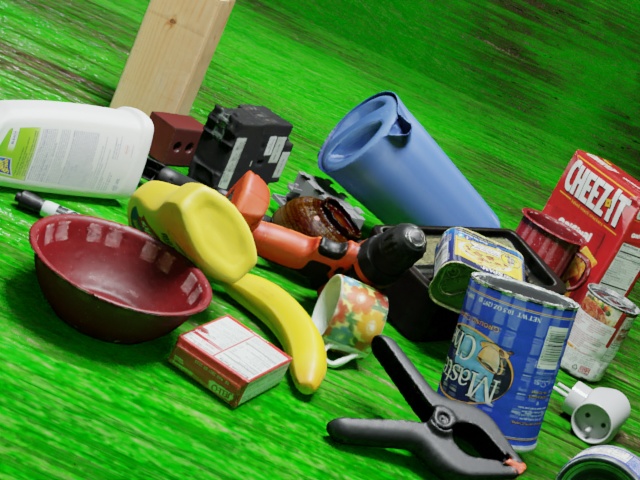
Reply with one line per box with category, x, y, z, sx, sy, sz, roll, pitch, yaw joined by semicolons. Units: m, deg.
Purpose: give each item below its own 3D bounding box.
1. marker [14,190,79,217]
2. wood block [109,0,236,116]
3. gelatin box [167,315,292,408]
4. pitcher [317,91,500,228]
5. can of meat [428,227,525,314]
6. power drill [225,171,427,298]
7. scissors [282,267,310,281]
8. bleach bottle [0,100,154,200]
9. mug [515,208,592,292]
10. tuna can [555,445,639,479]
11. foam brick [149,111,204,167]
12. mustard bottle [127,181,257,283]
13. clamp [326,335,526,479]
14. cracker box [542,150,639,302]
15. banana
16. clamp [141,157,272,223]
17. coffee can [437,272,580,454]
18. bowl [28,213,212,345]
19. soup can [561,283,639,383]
marker;-0.240;-0.019;1.040;0.121;0.020;0.020;24;18;-4
wood block;-0.199;-0.246;1.428;0.091;0.206;0.090;26;18;1
gelatin box;-0.075;0.102;0.902;0.073;0.030;0.089;32;19;16
pitcher;0.115;-0.065;1.384;0.242;0.145;0.149;43;16;-25
can of meat;0.168;0.038;1.126;0.102;0.057;0.084;24;31;-5
power drill;-0.007;0.001;1.059;0.187;0.185;0.057;26;59;-16
scissors;-0.096;0.002;1.164;0.201;0.016;0.096;34;-18;-37
bleach bottle;-0.291;-0.101;1.067;0.250;0.102;0.068;7;17;-47
mug;0.292;0.022;1.371;0.117;0.081;0.093;34;19;23
tuna can;0.240;0.219;0.899;0.086;0.086;0.033;34;22;26
foam brick;-0.183;-0.129;1.370;0.051;0.053;0.078;36;21;30
mustard bottle;-0.138;-0.012;1.028;0.096;0.058;0.192;55;-22;-24
clamp;0.089;0.164;0.904;0.171;0.039;0.120;35;52;11
cracker box;0.354;0.009;1.427;0.072;0.214;0.164;16;20;-28
banana;-0.040;0.082;1.003;0.069;0.037;0.198;-15;37;-31
clamp;-0.116;-0.041;1.195;0.209;0.036;0.165;27;1;-19
coffee can;0.169;0.111;0.984;0.103;0.140;0.103;15;8;-2
bowl;-0.175;0.041;0.900;0.162;0.055;0.162;23;18;-8
soup can;0.330;0.113;1.286;0.068;0.102;0.068;22;18;-8
